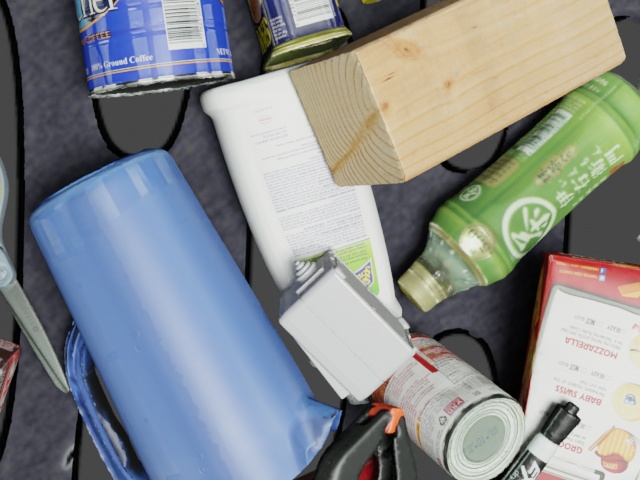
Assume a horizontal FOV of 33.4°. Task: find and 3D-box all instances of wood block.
[{"bbox_3d":[0.098,-0.120,0.736,0.205,0.091,0.090,-29,104,-25],"label":"wood block"}]

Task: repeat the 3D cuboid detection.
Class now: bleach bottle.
[{"bbox_3d":[-0.005,0.001,0.780,0.102,0.068,0.251,-16,98,-6],"label":"bleach bottle"}]

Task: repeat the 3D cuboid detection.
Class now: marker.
[{"bbox_3d":[0.135,0.159,0.716,0.020,0.020,0.121,33,99,-9],"label":"marker"}]

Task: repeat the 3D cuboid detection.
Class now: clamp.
[{"bbox_3d":[0.015,0.193,0.712,0.120,0.039,0.171,10,84,-37],"label":"clamp"}]

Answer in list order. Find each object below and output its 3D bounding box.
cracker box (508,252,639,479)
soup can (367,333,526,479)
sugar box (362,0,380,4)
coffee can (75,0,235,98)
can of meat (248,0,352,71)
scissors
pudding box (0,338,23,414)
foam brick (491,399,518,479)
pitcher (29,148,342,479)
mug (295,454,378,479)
[{"bbox_3d":[0.222,0.125,0.748,0.164,0.072,0.214,9,93,8],"label":"cracker box"},{"bbox_3d":[0.087,0.116,0.746,0.068,0.102,0.068,-12,115,-26],"label":"soup can"},{"bbox_3d":[0.077,-0.205,0.718,0.093,0.176,0.048,-31,98,-5],"label":"sugar box"},{"bbox_3d":[-0.118,-0.174,0.730,0.102,0.103,0.140,-9,95,-8],"label":"coffee can"},{"bbox_3d":[-0.021,-0.170,0.745,0.057,0.102,0.084,-17,94,-7],"label":"can of meat"},{"bbox_3d":[-0.248,0.022,0.759,0.096,0.016,0.202,-13,89,-3],"label":"scissors"},{"bbox_3d":[-0.245,0.127,0.739,0.039,0.090,0.113,21,92,-7],"label":"pudding box"},{"bbox_3d":[0.146,0.162,0.817,0.053,0.051,0.078,8,92,-7],"label":"foam brick"},{"bbox_3d":[-0.108,0.069,0.744,0.149,0.145,0.243,-29,94,-17],"label":"pitcher"},{"bbox_3d":[0.021,0.217,0.783,0.081,0.093,0.117,-22,87,-11],"label":"mug"}]
